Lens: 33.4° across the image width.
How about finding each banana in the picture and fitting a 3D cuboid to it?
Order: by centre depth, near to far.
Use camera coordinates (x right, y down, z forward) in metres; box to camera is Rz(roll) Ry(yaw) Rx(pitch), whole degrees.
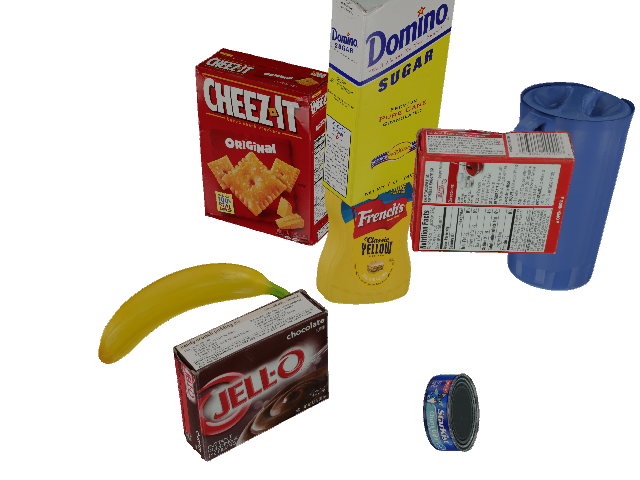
[{"bbox_3d":[-0.131,0.062,0.983,0.198,0.069,0.037,-19,25,14],"label":"banana"}]

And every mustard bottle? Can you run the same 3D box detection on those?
[{"bbox_3d":[0.051,-0.033,1.075,0.096,0.192,0.058,-2,21,-19],"label":"mustard bottle"}]

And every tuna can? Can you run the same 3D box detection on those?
[{"bbox_3d":[0.146,0.191,1.188,0.034,0.086,0.086,-5,-3,29],"label":"tuna can"}]

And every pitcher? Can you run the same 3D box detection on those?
[{"bbox_3d":[0.290,-0.062,1.309,0.149,0.243,0.145,4,27,2],"label":"pitcher"}]

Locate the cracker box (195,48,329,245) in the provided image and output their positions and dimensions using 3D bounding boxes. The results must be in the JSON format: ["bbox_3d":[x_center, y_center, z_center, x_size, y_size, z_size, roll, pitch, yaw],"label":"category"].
[{"bbox_3d":[-0.067,-0.113,1.318,0.164,0.214,0.072,17,38,24],"label":"cracker box"}]

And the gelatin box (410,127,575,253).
[{"bbox_3d":[0.098,-0.028,0.626,0.089,0.073,0.030,2,42,2],"label":"gelatin box"}]

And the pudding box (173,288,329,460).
[{"bbox_3d":[-0.048,0.097,0.775,0.113,0.090,0.039,-25,45,-28],"label":"pudding box"}]

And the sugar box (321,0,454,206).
[{"bbox_3d":[0.052,-0.120,0.832,0.093,0.176,0.048,-25,49,-30],"label":"sugar box"}]
